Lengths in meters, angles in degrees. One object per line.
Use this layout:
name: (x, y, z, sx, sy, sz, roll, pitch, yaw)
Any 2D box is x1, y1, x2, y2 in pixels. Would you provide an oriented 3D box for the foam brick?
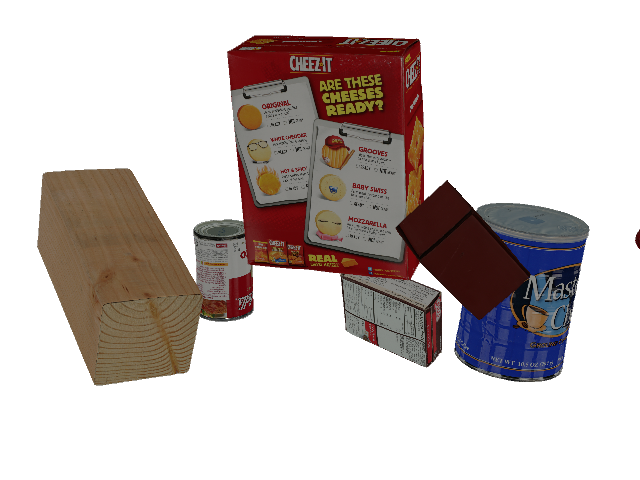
foam brick: (0.102, 0.008, 0.761, 0.078, 0.051, 0.053, 43, 9, -31)

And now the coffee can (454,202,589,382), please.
coffee can: (0.185, 0.046, 0.990, 0.103, 0.140, 0.103, 6, 17, -2)

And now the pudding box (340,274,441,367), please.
pudding box: (0.078, 0.078, 1.168, 0.114, 0.090, 0.039, 21, 46, 28)

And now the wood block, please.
wood block: (-0.189, 0.026, 0.977, 0.090, 0.091, 0.206, -5, 37, -28)

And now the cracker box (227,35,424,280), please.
cracker box: (0.010, -0.077, 0.984, 0.164, 0.214, 0.072, 5, 26, 18)

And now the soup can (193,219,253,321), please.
soup can: (-0.112, 0.033, 1.230, 0.068, 0.102, 0.068, 0, 19, 0)

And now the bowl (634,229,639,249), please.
bowl: (0.410, 0.025, 1.111, 0.162, 0.055, 0.162, -3, 22, 1)
